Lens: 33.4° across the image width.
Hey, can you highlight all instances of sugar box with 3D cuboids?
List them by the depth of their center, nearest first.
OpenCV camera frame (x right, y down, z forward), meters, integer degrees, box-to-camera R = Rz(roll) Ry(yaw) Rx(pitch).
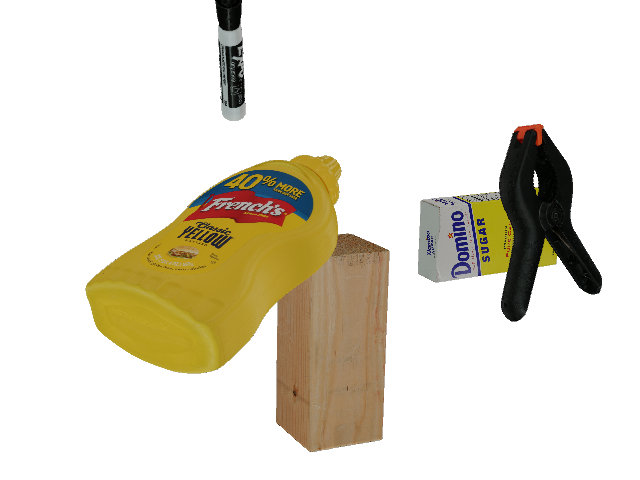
[{"bbox_3d":[0.200,-0.008,1.256,0.175,0.093,0.048,-9,19,-28],"label":"sugar box"}]

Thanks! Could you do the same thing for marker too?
[{"bbox_3d":[-0.066,-0.136,0.789,0.020,0.020,0.121,0,-36,-2],"label":"marker"}]

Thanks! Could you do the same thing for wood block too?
[{"bbox_3d":[0.011,0.104,1.126,0.090,0.206,0.091,-5,15,-26],"label":"wood block"}]

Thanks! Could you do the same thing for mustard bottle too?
[{"bbox_3d":[-0.045,0.000,0.649,0.096,0.058,0.191,13,39,32],"label":"mustard bottle"}]

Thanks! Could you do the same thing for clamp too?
[{"bbox_3d":[0.190,-0.013,0.945,0.120,0.171,0.039,-25,11,-39],"label":"clamp"}]
